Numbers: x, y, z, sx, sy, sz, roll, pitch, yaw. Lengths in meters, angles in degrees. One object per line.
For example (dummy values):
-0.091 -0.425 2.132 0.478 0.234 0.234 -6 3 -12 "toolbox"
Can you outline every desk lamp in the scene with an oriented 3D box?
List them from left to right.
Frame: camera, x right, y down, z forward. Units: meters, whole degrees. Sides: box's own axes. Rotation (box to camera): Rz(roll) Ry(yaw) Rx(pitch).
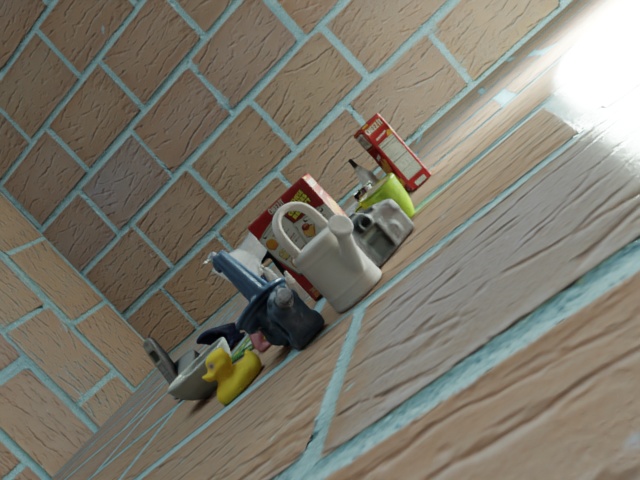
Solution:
-0.130 0.076 1.422 0.203 0.213 0.118 -43 5 -8 "desk lamp"

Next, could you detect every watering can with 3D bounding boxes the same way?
0.007 0.013 0.934 0.172 0.194 0.101 -39 6 35 "watering can"

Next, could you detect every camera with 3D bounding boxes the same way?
0.078 -0.002 1.065 0.143 0.101 0.136 -45 5 -31 "camera"

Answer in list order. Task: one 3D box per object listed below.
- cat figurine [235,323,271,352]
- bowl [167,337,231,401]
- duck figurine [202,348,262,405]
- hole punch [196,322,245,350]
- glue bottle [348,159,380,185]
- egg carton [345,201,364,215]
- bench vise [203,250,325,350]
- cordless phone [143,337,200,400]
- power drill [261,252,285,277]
-0.122 0.155 1.216 0.128 0.118 0.067 -44 5 -19 "cat figurine"
-0.250 0.297 1.259 0.167 0.075 0.167 -42 4 4 "bowl"
-0.165 0.234 1.041 0.105 0.086 0.077 -44 5 -20 "duck figurine"
-0.288 0.281 1.657 0.108 0.091 0.101 -39 6 41 "hole punch"
0.137 -0.154 1.540 0.037 0.173 0.078 -40 5 30 "glue bottle"
0.102 -0.060 1.624 0.107 0.069 0.150 -40 5 27 "egg carton"
-0.096 0.085 0.982 0.207 0.220 0.122 -37 7 48 "bench vise"
-0.391 0.325 1.528 0.147 0.185 0.094 -39 6 36 "cordless phone"
-0.100 0.030 1.642 0.229 0.208 0.076 -41 5 19 "power drill"
